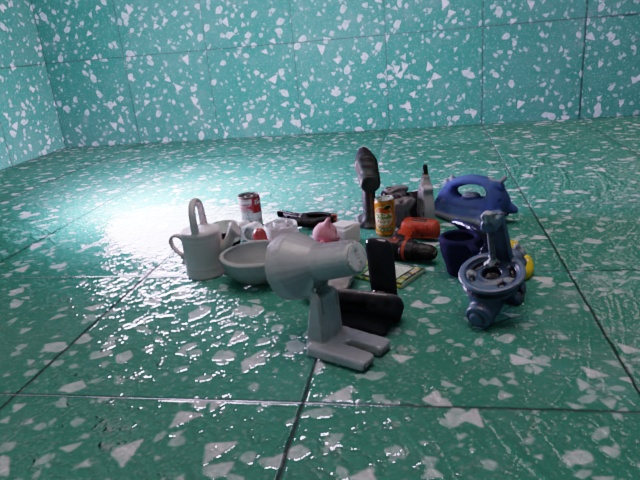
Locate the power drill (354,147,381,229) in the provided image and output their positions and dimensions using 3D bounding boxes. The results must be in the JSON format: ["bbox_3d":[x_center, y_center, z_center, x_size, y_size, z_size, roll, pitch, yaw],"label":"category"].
[{"bbox_3d":[0.137,-0.149,1.655,0.075,0.208,0.229,-5,20,0],"label":"power drill"}]

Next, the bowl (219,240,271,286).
[{"bbox_3d":[-0.148,0.061,1.342,0.167,0.075,0.167,-4,20,2],"label":"bowl"}]

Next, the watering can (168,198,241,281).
[{"bbox_3d":[-0.281,-0.010,1.394,0.173,0.194,0.100,-10,21,-14],"label":"watering can"}]

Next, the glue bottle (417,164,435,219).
[{"bbox_3d":[0.298,-0.128,1.611,0.037,0.173,0.078,-8,20,-8],"label":"glue bottle"}]

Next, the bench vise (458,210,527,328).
[{"bbox_3d":[0.330,0.032,1.091,0.121,0.220,0.208,3,21,21],"label":"bench vise"}]

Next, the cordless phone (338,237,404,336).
[{"bbox_3d":[0.081,0.077,1.080,0.147,0.185,0.094,2,21,19],"label":"cordless phone"}]

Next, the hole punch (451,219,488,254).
[{"bbox_3d":[0.379,-0.011,1.388,0.101,0.091,0.108,-13,21,-20],"label":"hole punch"}]

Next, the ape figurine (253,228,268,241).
[{"bbox_3d":[-0.146,0.013,1.448,0.077,0.092,0.076,-2,20,8],"label":"ape figurine"}]

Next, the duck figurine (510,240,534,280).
[{"bbox_3d":[0.414,0.042,1.243,0.105,0.086,0.077,-10,20,-13],"label":"duck figurine"}]

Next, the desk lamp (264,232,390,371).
[{"bbox_3d":[0.013,0.094,1.006,0.202,0.214,0.118,9,24,34],"label":"desk lamp"}]

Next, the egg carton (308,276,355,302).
[{"bbox_3d":[0.020,0.082,1.251,0.107,0.069,0.150,0,20,14],"label":"egg carton"}]

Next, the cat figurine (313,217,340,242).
[{"bbox_3d":[0.013,0.005,1.394,0.067,0.118,0.128,-2,20,9],"label":"cat figurine"}]

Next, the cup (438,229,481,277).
[{"bbox_3d":[0.315,0.037,1.265,0.092,0.095,0.117,-10,20,-13],"label":"cup"}]

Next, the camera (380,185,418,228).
[{"bbox_3d":[0.254,-0.109,1.677,0.137,0.101,0.143,-11,21,-15],"label":"camera"}]

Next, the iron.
[{"bbox_3d":[0.420,-0.125,1.619,0.257,0.141,0.119,14,27,42],"label":"iron"}]
